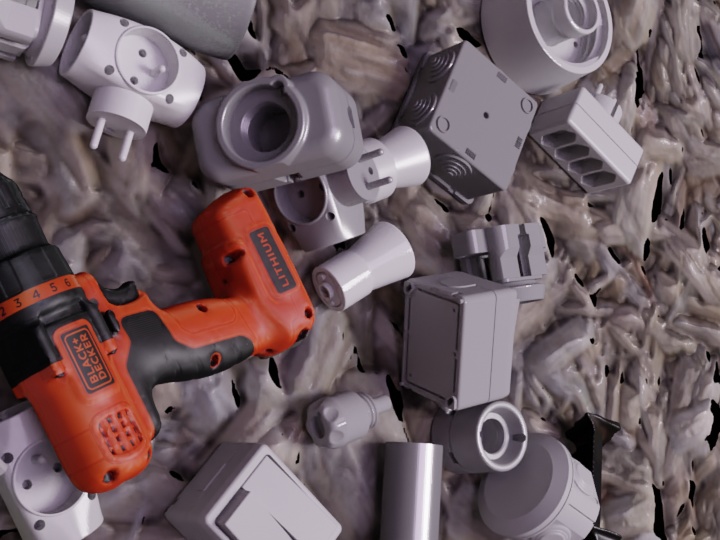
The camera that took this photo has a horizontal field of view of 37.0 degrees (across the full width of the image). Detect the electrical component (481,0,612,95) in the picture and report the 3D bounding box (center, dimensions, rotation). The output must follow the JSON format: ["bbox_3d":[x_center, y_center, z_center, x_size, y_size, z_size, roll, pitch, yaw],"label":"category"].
[{"bbox_3d":[0.158,-0.202,0.872,0.108,0.060,0.108,7,79,-35],"label":"electrical component"}]

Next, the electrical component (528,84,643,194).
[{"bbox_3d":[0.194,-0.121,0.894,0.083,0.047,0.075,40,62,-24],"label":"electrical component"}]

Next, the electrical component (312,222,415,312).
[{"bbox_3d":[0.000,0.000,0.739,0.065,0.044,0.044,-32,102,-30],"label":"electrical component"}]

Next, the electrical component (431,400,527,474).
[{"bbox_3d":[0.088,0.120,0.779,0.055,0.047,0.055,6,79,-35],"label":"electrical component"}]

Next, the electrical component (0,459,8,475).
[{"bbox_3d":[-0.247,0.084,0.525,0.079,0.063,0.121,-36,109,8],"label":"electrical component"}]

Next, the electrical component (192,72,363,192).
[{"bbox_3d":[-0.052,-0.085,0.670,0.059,0.095,0.053,18,60,-74],"label":"electrical component"}]

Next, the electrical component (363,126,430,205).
[{"bbox_3d":[0.015,-0.073,0.758,0.055,0.045,0.045,-24,97,-35],"label":"electrical component"}]

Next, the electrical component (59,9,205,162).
[{"bbox_3d":[-0.142,-0.105,0.650,0.077,0.044,0.079,23,70,-31],"label":"electrical component"}]

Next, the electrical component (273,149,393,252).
[{"bbox_3d":[-0.014,-0.059,0.714,0.044,0.079,0.077,-25,98,-57],"label":"electrical component"}]

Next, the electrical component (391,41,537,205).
[{"bbox_3d":[0.080,-0.111,0.809,0.100,0.048,0.099,35,64,-27],"label":"electrical component"}]

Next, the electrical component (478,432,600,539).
[{"bbox_3d":[0.130,0.164,0.784,0.051,0.080,0.080,38,63,-31],"label":"electrical component"}]

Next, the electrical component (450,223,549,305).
[{"bbox_3d":[0.108,-0.002,0.807,0.078,0.058,0.057,-5,83,-36],"label":"electrical component"}]

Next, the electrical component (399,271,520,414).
[{"bbox_3d":[0.071,0.054,0.758,0.061,0.062,0.096,-8,107,-37],"label":"electrical component"}]

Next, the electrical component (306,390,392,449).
[{"bbox_3d":[-0.005,0.097,0.724,0.061,0.035,0.035,-14,91,-39],"label":"electrical component"}]

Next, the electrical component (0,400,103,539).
[{"bbox_3d":[-0.164,0.106,0.601,0.079,0.044,0.077,-28,99,-35],"label":"electrical component"}]

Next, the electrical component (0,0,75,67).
[{"bbox_3d":[-0.198,-0.148,0.609,0.057,0.058,0.078,14,75,-31],"label":"electrical component"}]

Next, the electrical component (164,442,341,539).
[{"bbox_3d":[-0.059,0.159,0.659,0.096,0.061,0.061,51,58,-19],"label":"electrical component"}]
